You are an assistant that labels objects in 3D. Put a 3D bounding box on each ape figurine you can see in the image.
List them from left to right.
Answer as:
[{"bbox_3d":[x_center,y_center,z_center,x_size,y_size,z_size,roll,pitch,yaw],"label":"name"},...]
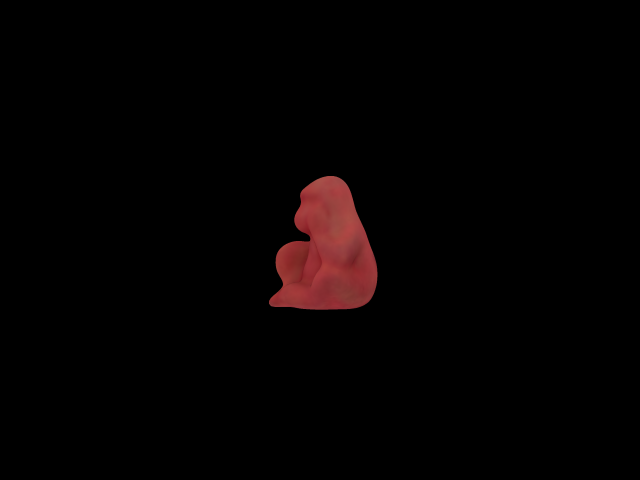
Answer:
[{"bbox_3d":[0.004,0.001,0.400,0.076,0.092,0.077,0,0,-13],"label":"ape figurine"}]
